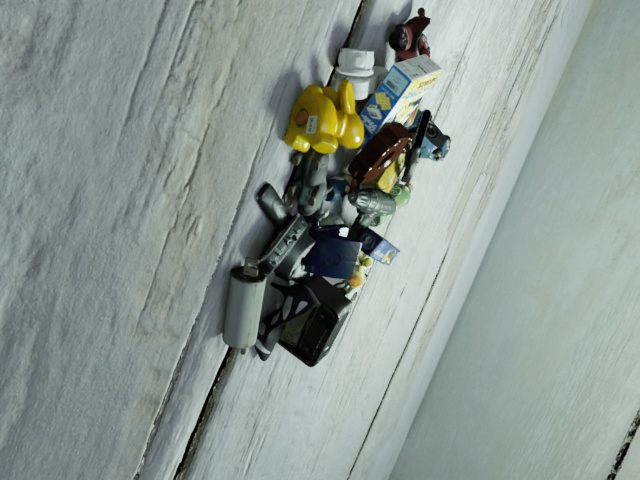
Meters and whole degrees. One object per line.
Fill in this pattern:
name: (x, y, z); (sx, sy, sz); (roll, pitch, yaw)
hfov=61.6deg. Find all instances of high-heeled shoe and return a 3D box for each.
high-heeled shoe: (-0.076, 0.209, 1.288); (0.086, 0.145, 0.248); (-22, 128, -50)

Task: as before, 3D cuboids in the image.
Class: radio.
radio: (-0.017, 0.207, 1.352); (0.073, 0.131, 0.229); (-35, 155, -47)

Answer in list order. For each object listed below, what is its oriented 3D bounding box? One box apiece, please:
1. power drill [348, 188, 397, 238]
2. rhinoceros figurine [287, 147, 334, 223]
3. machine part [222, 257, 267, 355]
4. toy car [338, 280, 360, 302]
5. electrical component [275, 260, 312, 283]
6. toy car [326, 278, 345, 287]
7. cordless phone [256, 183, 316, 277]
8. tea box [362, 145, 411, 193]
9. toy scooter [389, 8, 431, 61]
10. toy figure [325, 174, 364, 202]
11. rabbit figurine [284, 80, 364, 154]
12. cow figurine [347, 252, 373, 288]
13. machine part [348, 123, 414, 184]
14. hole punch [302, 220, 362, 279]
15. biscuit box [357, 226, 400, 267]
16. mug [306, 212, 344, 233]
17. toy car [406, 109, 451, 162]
power drill: (0.096, -0.049, 1.394); (0.232, 0.086, 0.207); (-10, 133, -54)
rhinoceros figurine: (-0.018, -0.123, 1.213); (0.112, 0.073, 0.190); (-45, 145, -52)
machine part: (-0.165, 0.145, 1.160); (0.079, 0.079, 0.243); (-24, 132, -51)
toy car: (0.039, 0.160, 1.522); (0.202, 0.074, 0.056); (-25, 136, -51)
electrical component: (-0.051, 0.065, 1.321); (0.119, 0.048, 0.074); (4, 109, -61)
toy car: (0.017, 0.101, 1.457); (0.202, 0.053, 0.089); (-26, 119, -58)
cordless phone: (-0.102, -0.020, 1.157); (0.146, 0.089, 0.184); (-53, 138, -20)
tea box: (0.183, -0.207, 1.481); (0.169, 0.068, 0.098); (-55, 151, -16)
toy scooter: (0.239, -0.495, 1.349); (0.135, 0.075, 0.183); (-62, 147, -10)
toy figure: (0.058, -0.132, 1.331); (0.154, 0.064, 0.057); (-29, 147, -54)
rabbit figurine: (0.023, -0.249, 1.129); (0.173, 0.122, 0.162); (9, 82, -41)
cow figurine: (0.118, 0.068, 1.572); (0.098, 0.068, 0.167); (95, 17, -73)
machine part: (0.150, -0.211, 1.321); (0.179, 0.056, 0.179); (-40, 170, -8)
hole punch: (0.028, 0.030, 1.257); (0.116, 0.092, 0.142); (-4, 124, -31)
biscuit box: (0.154, 0.020, 1.427); (0.059, 0.063, 0.202); (-52, 158, 6)
mug: (-0.003, -0.004, 1.326); (0.107, 0.081, 0.109); (-23, 138, -34)
toy car: (0.298, -0.293, 1.567); (0.103, 0.161, 0.109); (-27, -155, 57)
